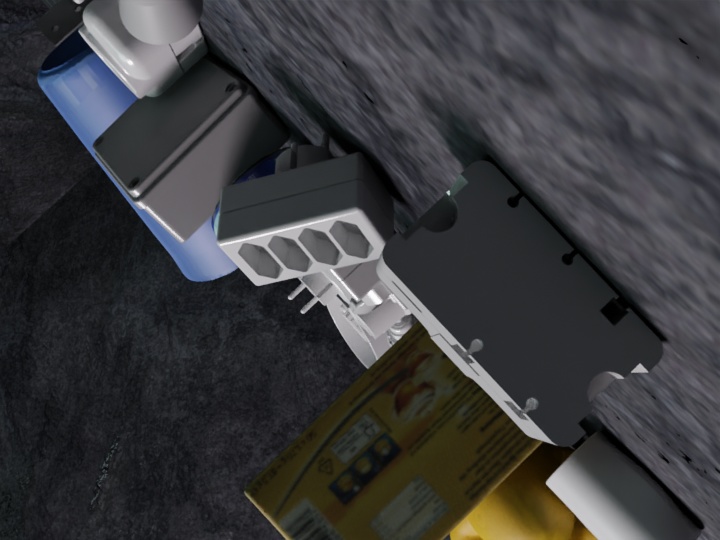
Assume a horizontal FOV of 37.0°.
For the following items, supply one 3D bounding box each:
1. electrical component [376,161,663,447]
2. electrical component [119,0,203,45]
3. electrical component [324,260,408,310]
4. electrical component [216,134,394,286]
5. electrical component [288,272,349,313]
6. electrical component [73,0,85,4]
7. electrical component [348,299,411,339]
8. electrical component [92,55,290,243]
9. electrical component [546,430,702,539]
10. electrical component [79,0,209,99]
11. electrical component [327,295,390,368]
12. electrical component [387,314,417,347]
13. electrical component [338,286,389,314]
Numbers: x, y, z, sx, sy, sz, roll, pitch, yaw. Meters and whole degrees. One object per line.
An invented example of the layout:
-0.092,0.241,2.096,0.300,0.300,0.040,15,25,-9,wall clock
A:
0.052,0.013,0.380,0.089,0.050,0.055,47,175,3,electrical component
-0.105,-0.146,0.538,0.044,0.044,0.065,46,171,8,electrical component
0.006,-0.002,0.716,0.076,0.047,0.066,49,175,-23,electrical component
-0.028,-0.042,0.583,0.047,0.083,0.075,52,-149,-51,electrical component
-0.031,0.007,0.974,0.083,0.076,0.047,49,175,-26,electrical component
-0.204,-0.228,0.699,0.083,0.047,0.075,43,175,39,electrical component
0.019,0.028,0.872,0.040,0.046,0.040,48,172,9,electrical component
-0.120,-0.089,0.750,0.056,0.108,0.109,47,177,-37,electrical component
0.149,0.137,0.616,0.077,0.043,0.079,46,176,18,electrical component
-0.142,-0.153,0.706,0.053,0.059,0.095,47,176,2,electrical component
0.006,0.050,1.088,0.099,0.064,0.099,46,176,5,electrical component
0.042,0.053,0.924,0.040,0.040,0.078,44,175,33,electrical component
0.000,0.000,0.832,0.062,0.048,0.048,54,177,7,electrical component
